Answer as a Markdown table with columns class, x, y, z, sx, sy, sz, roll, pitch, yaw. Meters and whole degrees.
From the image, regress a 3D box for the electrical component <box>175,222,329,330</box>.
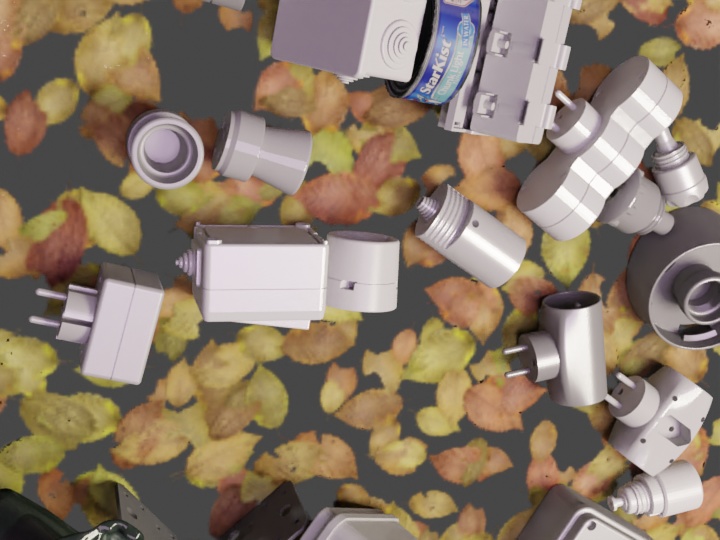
| class | x | y | z | sx | sy | sz | roll | pitch | yaw |
| --- | --- | --- | --- | --- | --- | --- | --- | --- | --- |
| electrical component | -0.074 | 0.004 | 0.712 | 0.096 | 0.062 | 0.061 | 0 | 104 | -16 |

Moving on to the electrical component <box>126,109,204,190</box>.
| class | x | y | z | sx | sy | sz | roll | pitch | yaw |
| --- | --- | --- | --- | --- | --- | --- | --- | --- | --- |
| electrical component | -0.124 | -0.077 | 0.680 | 0.045 | 0.055 | 0.045 | -4 | 105 | -15 |

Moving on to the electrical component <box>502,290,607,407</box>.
| class | x | y | z | sx | sy | sz | roll | pitch | yaw |
| --- | --- | --- | --- | --- | --- | --- | --- | --- | --- |
| electrical component | 0.143 | 0.062 | 0.800 | 0.079 | 0.043 | 0.077 | -11 | 107 | -12 |

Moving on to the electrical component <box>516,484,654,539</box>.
| class | x | y | z | sx | sy | sz | roll | pitch | yaw |
| --- | --- | --- | --- | --- | --- | --- | --- | --- | --- |
| electrical component | 0.187 | 0.231 | 0.850 | 0.113 | 0.057 | 0.078 | 32 | 94 | -21 |

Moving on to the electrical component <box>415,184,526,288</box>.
| class | x | y | z | sx | sy | sz | roll | pitch | yaw |
| --- | --- | --- | --- | --- | --- | --- | --- | --- | --- |
| electrical component | 0.073 | -0.026 | 0.756 | 0.081 | 0.043 | 0.043 | 34 | 93 | -21 |

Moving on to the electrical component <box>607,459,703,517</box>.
| class | x | y | z | sx | sy | sz | roll | pitch | yaw |
| --- | --- | --- | --- | --- | --- | --- | --- | --- | --- |
| electrical component | 0.236 | 0.177 | 0.858 | 0.078 | 0.040 | 0.040 | -11 | 107 | -13 |

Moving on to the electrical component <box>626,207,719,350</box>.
| class | x | y | z | sx | sy | sz | roll | pitch | yaw |
| --- | --- | --- | --- | --- | --- | --- | --- | --- | --- |
| electrical component | 0.255 | 0.009 | 0.820 | 0.099 | 0.064 | 0.099 | -3 | 116 | -6 |

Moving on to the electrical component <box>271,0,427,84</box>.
| class | x | y | z | sx | sy | sz | roll | pitch | yaw |
| --- | --- | --- | --- | --- | --- | --- | --- | --- | --- |
| electrical component | -0.004 | -0.166 | 0.668 | 0.048 | 0.100 | 0.099 | 0 | 106 | -43 |

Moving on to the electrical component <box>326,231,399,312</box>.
| class | x | y | z | sx | sy | sz | roll | pitch | yaw |
| --- | --- | --- | --- | --- | --- | --- | --- | --- | --- |
| electrical component | 0.000 | 0.000 | 0.737 | 0.055 | 0.055 | 0.047 | 3 | 100 | -17 |

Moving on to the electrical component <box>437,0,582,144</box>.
| class | x | y | z | sx | sy | sz | roll | pitch | yaw |
| --- | --- | --- | --- | --- | --- | --- | --- | --- | --- |
| electrical component | 0.101 | -0.148 | 0.715 | 0.079 | 0.063 | 0.121 | -6 | 111 | -57 |

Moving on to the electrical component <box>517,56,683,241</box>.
| class | x | y | z | sx | sy | sz | roll | pitch | yaw |
| --- | --- | --- | --- | --- | --- | --- | --- | --- | --- |
| electrical component | 0.157 | -0.095 | 0.757 | 0.074 | 0.052 | 0.138 | 37 | 92 | -21 |

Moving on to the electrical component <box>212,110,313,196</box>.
| class | x | y | z | sx | sy | sz | roll | pitch | yaw |
| --- | --- | --- | --- | --- | --- | --- | --- | --- | --- |
| electrical component | -0.064 | -0.077 | 0.703 | 0.055 | 0.045 | 0.045 | 15 | 100 | -19 |

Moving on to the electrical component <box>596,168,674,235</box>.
| class | x | y | z | sx | sy | sz | roll | pitch | yaw |
| --- | --- | --- | --- | --- | --- | --- | --- | --- | --- |
| electrical component | 0.204 | -0.046 | 0.789 | 0.062 | 0.048 | 0.048 | 27 | 96 | -27 |

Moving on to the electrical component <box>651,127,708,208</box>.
| class | x | y | z | sx | sy | sz | roll | pitch | yaw |
| --- | --- | --- | --- | --- | --- | --- | --- | --- | --- |
| electrical component | 0.231 | -0.079 | 0.793 | 0.035 | 0.035 | 0.061 | -30 | 107 | -7 |

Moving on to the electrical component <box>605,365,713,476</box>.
| class | x | y | z | sx | sy | sz | roll | pitch | yaw |
| --- | --- | --- | --- | --- | --- | --- | --- | --- | --- |
| electrical component | 0.220 | 0.108 | 0.834 | 0.079 | 0.043 | 0.077 | 35 | 93 | -21 |

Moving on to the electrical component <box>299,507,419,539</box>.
| class | x | y | z | sx | sy | sz | roll | pitch | yaw |
| --- | --- | --- | --- | --- | --- | --- | --- | --- | --- |
| electrical component | -0.004 | 0.214 | 0.762 | 0.078 | 0.057 | 0.113 | -56 | 153 | 3 |

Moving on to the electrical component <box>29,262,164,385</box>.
| class | x | y | z | sx | sy | sz | roll | pitch | yaw |
| --- | --- | --- | --- | --- | --- | --- | --- | --- | --- |
| electrical component | -0.174 | 0.030 | 0.698 | 0.077 | 0.047 | 0.065 | 13 | 100 | -19 |

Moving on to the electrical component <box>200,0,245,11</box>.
| class | x | y | z | sx | sy | sz | roll | pitch | yaw |
| --- | --- | --- | --- | --- | --- | --- | --- | --- | --- |
| electrical component | -0.092 | -0.191 | 0.660 | 0.047 | 0.055 | 0.055 | 9 | 102 | -14 |
